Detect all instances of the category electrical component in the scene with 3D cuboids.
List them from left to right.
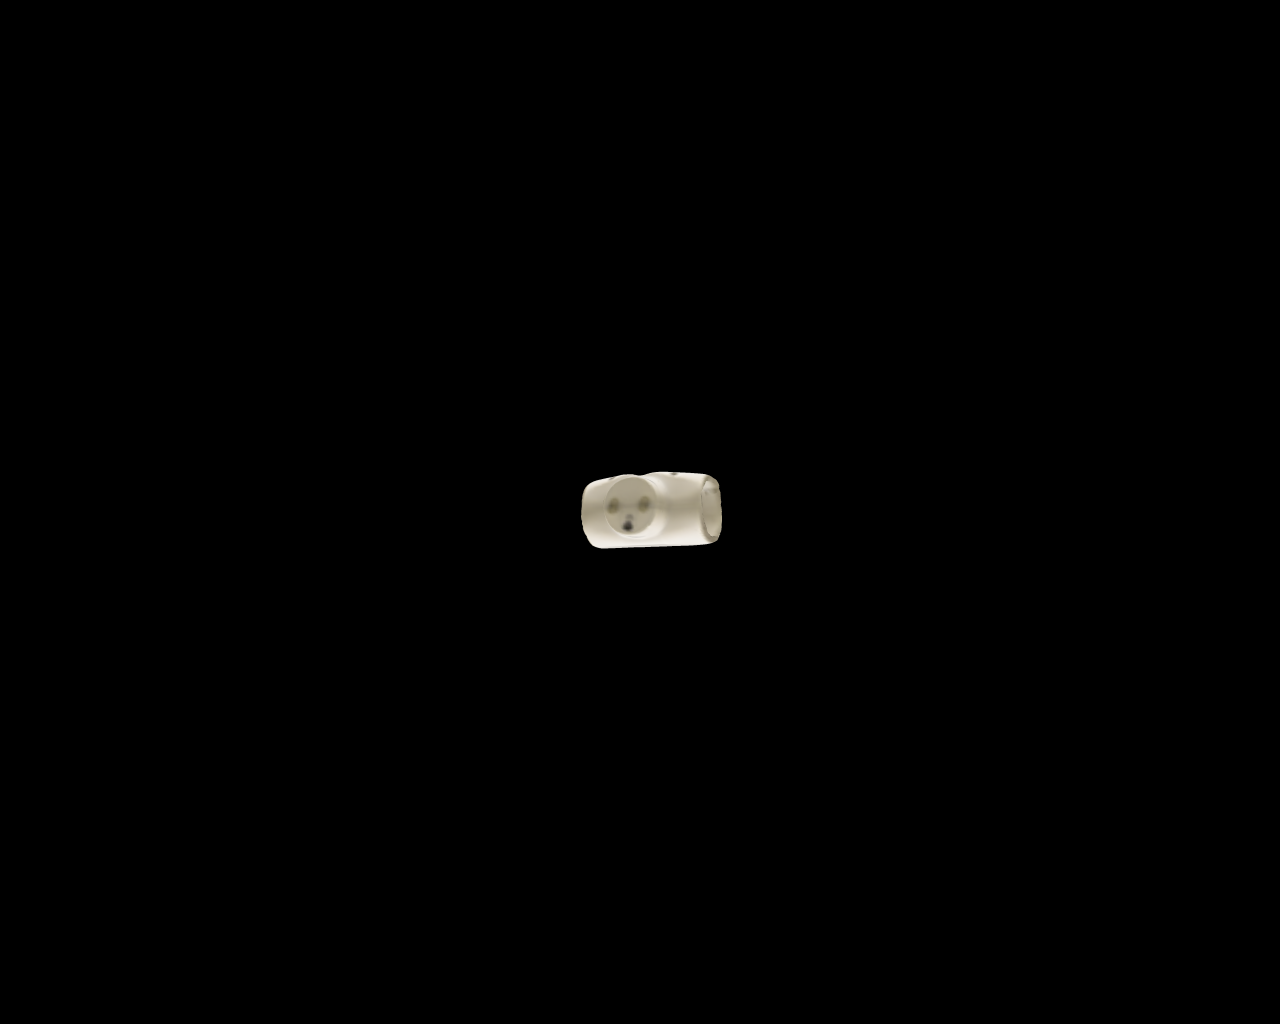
[{"bbox_3d":[0.001,-0.003,0.650,0.077,0.043,0.079,-3,-7,22],"label":"electrical component"}]
